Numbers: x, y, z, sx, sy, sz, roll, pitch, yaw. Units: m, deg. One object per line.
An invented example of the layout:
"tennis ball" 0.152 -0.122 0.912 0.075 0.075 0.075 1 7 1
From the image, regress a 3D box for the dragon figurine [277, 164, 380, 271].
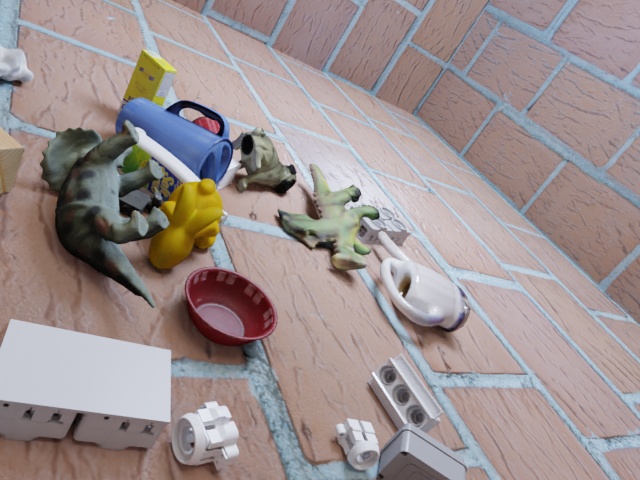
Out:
"dragon figurine" 0.004 -0.065 1.292 0.243 0.120 0.417 -5 43 -42

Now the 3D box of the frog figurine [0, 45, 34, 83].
"frog figurine" -0.691 -0.377 1.070 0.139 0.124 0.156 35 -13 23

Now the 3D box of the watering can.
"watering can" 0.240 0.100 1.255 0.223 0.102 0.355 27 25 -14
